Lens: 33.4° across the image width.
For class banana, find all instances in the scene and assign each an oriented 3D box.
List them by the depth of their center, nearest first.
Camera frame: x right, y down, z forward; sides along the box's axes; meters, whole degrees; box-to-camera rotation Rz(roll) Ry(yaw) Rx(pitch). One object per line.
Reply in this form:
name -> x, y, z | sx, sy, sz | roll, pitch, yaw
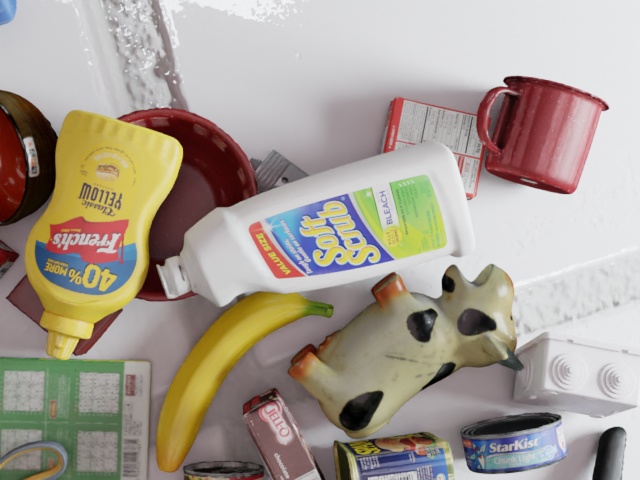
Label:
banana -> -0.080, 0.105, 0.900 | 0.198, 0.037, 0.070 | -46, 51, -2

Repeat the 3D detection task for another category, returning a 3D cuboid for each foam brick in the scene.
foam brick -> -0.212, 0.054, 0.896 | 0.078, 0.053, 0.051 | 39, 85, 0

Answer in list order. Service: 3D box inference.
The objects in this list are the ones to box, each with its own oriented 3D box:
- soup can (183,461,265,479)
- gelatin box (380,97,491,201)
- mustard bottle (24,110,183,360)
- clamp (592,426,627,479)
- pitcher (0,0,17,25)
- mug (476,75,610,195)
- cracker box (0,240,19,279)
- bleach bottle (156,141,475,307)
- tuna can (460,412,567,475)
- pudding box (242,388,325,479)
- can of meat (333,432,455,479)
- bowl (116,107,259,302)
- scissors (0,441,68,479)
soup can -> -0.080, 0.240, 0.886 | 0.068, 0.068, 0.102 | 0, 87, -4
gelatin box -> 0.099, -0.079, 0.936 | 0.089, 0.030, 0.073 | 12, 86, -6
mustard bottle -> -0.179, 0.000, 0.842 | 0.096, 0.058, 0.191 | 17, 87, -3
clamp -> 0.249, 0.287, 0.905 | 0.164, 0.036, 0.209 | 44, 70, -1
pitcher -> -0.380, -0.213, 0.859 | 0.242, 0.149, 0.145 | -15, 75, -8
mug -> 0.181, -0.091, 0.908 | 0.117, 0.093, 0.081 | 17, 90, -32
cracker box -> -0.387, 0.009, 0.877 | 0.213, 0.072, 0.164 | 38, 85, 0
bleach bottle -> -0.006, 0.001, 0.863 | 0.250, 0.068, 0.102 | -19, 107, -11
tuna can -> 0.163, 0.171, 0.898 | 0.086, 0.086, 0.034 | -10, 89, -5
pudding box -> -0.025, 0.181, 0.882 | 0.039, 0.090, 0.113 | -26, 89, -4
can of meat -> 0.060, 0.193, 0.882 | 0.084, 0.102, 0.057 | -6, 88, -7
bowl -> -0.132, -0.028, 0.904 | 0.162, 0.055, 0.162 | 0, 87, -4
scissors -> -0.287, 0.242, 0.896 | 0.202, 0.016, 0.096 | -34, 103, 5
